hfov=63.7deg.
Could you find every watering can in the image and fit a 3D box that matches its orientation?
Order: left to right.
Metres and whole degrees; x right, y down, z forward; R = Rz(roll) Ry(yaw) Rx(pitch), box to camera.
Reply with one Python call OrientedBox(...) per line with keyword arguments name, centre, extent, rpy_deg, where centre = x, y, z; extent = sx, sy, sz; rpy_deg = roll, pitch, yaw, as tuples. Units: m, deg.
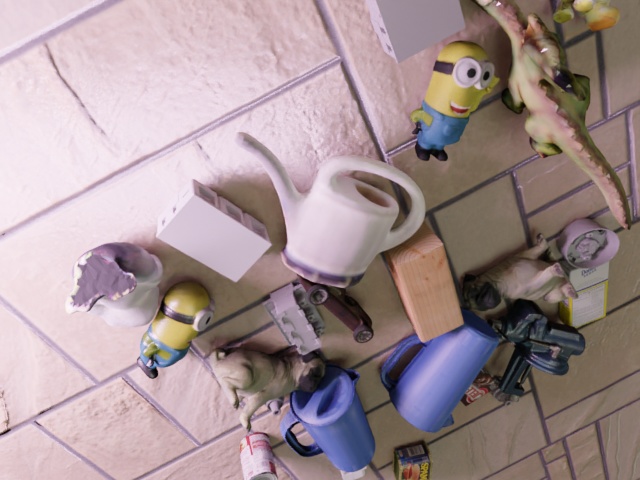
OrientedBox(name="watering can", centre=(0.002, -0.041, 0.809), extent=(0.346, 0.106, 0.220), rpy_deg=(13, 117, -24))

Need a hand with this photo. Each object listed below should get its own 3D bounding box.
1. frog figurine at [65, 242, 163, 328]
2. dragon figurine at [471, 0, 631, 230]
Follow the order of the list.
OrientedBox(name="frog figurine", centre=(-0.304, 0.072, 0.806), extent=(0.137, 0.124, 0.157), rpy_deg=(-38, 161, -1))
OrientedBox(name="dragon figurine", centre=(0.317, -0.195, 0.700), extent=(0.121, 0.414, 0.243), rpy_deg=(-35, 165, 24))
